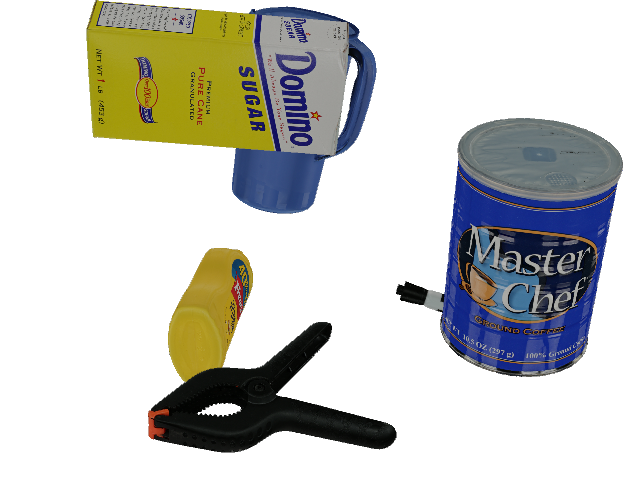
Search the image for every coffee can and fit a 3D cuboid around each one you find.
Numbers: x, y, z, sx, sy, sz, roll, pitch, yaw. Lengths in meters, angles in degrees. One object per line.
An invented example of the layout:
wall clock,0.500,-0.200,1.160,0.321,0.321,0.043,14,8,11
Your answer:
coffee can,0.136,0.004,0.707,0.103,0.140,0.103,1,32,-1

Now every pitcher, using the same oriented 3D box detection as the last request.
pitcher,-0.031,-0.157,1.315,0.144,0.243,0.149,5,23,-16

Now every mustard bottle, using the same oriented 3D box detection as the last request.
mustard bottle,-0.111,0.063,1.145,0.058,0.096,0.191,2,29,9

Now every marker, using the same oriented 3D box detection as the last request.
marker,0.130,0.063,1.002,0.121,0.020,0.020,17,1,4

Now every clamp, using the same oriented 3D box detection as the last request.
clamp,-0.046,0.148,0.949,0.209,0.036,0.165,-14,37,-25

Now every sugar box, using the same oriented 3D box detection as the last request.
sugar box,-0.071,-0.112,0.749,0.176,0.093,0.048,5,43,-1
